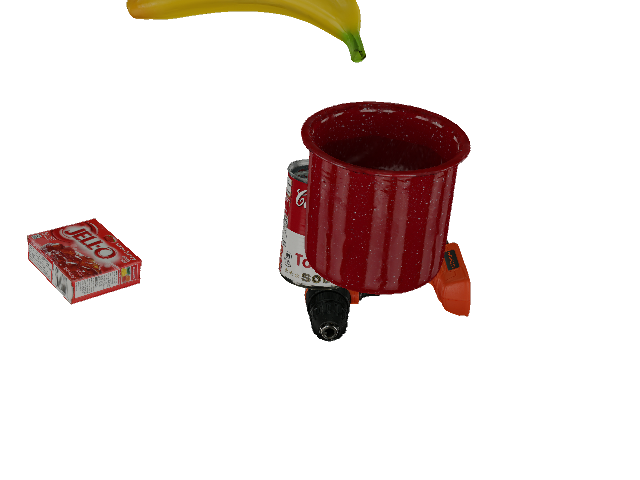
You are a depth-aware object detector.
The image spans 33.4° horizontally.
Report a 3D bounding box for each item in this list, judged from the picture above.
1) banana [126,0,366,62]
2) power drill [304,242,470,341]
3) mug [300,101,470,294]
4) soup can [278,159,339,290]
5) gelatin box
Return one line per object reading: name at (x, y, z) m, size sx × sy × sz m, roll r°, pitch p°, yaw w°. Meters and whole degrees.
banana at (-0.050, -0.185, 0.821) m, size 0.198 × 0.069 × 0.037 m, roll 12°, pitch -40°, yaw 16°
power drill at (0.075, 0.055, 1.230) m, size 0.187 × 0.057 × 0.184 m, roll -1°, pitch 28°, yaw -1°
mug at (0.037, -0.029, 0.613) m, size 0.093 × 0.081 × 0.117 m, roll 13°, pitch 32°, yaw 15°
soup can at (-0.001, -0.015, 0.959) m, size 0.068 × 0.102 × 0.068 m, roll 5°, pitch 22°, yaw -2°
gelatin box at (-0.221, 0.017, 0.995) m, size 0.073 × 0.030 × 0.089 m, roll -17°, pitch 40°, yaw -36°
